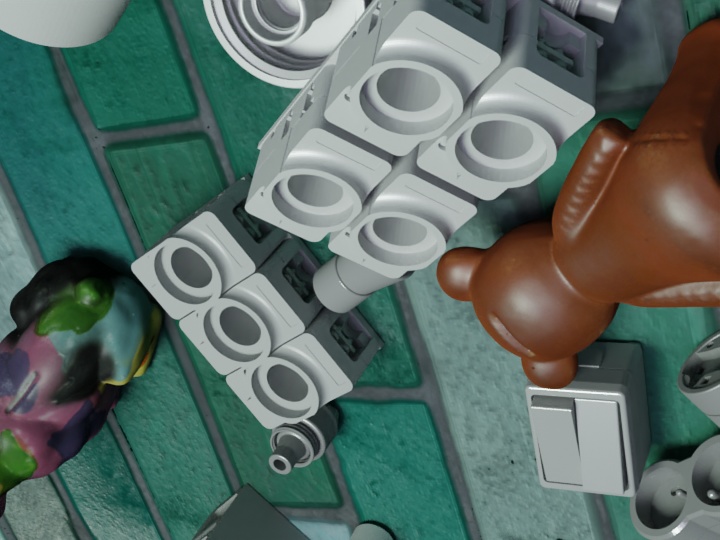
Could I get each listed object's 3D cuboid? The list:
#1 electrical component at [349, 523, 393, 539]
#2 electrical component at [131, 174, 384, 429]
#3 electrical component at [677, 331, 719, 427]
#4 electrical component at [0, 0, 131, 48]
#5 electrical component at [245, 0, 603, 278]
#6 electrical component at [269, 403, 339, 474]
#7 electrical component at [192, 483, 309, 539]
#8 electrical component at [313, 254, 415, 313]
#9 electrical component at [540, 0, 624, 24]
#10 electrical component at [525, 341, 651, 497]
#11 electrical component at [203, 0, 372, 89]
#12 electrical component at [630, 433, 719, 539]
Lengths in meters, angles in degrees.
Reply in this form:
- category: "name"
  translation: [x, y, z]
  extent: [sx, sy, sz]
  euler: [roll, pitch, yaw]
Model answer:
- category: "electrical component"
  translation: [0.000, 0.225, 0.815]
  extent: [0.044, 0.065, 0.044]
  euler: [13, 126, 19]
- category: "electrical component"
  translation: [-0.071, 0.026, 0.725]
  extent: [0.089, 0.061, 0.150]
  euler: [-30, 104, 37]
- category: "electrical component"
  translation: [0.218, 0.066, 0.613]
  extent: [0.047, 0.055, 0.055]
  euler: [45, 129, -11]
- category: "electrical component"
  translation: [-0.182, -0.177, 0.623]
  extent: [0.108, 0.108, 0.060]
  euler: [39, 135, -1]
- category: "electrical component"
  translation: [0.026, -0.072, 0.571]
  extent: [0.105, 0.060, 0.186]
  euler: [25, 143, -19]
- category: "electrical component"
  translation: [-0.044, 0.120, 0.772]
  extent: [0.043, 0.062, 0.043]
  euler: [13, 125, 19]
- category: "electrical component"
  translation: [-0.105, 0.255, 0.832]
  extent: [0.089, 0.150, 0.062]
  euler: [43, 128, -4]
- category: "electrical component"
  translation: [0.000, 0.000, 0.687]
  extent: [0.044, 0.044, 0.065]
  euler: [46, 133, -7]
- category: "electrical component"
  translation: [0.102, -0.142, 0.543]
  extent: [0.062, 0.043, 0.043]
  euler: [22, 127, 11]
- category: "electrical component"
  translation: [0.142, 0.098, 0.666]
  extent: [0.062, 0.061, 0.096]
  euler: [1, 121, 26]
- category: "electrical component"
  translation: [-0.036, -0.152, 0.593]
  extent: [0.108, 0.060, 0.108]
  euler: [13, 125, 19]
- category: "electrical component"
  translation: [0.240, 0.134, 0.649]
  extent: [0.074, 0.052, 0.138]
  euler: [28, 135, -28]
